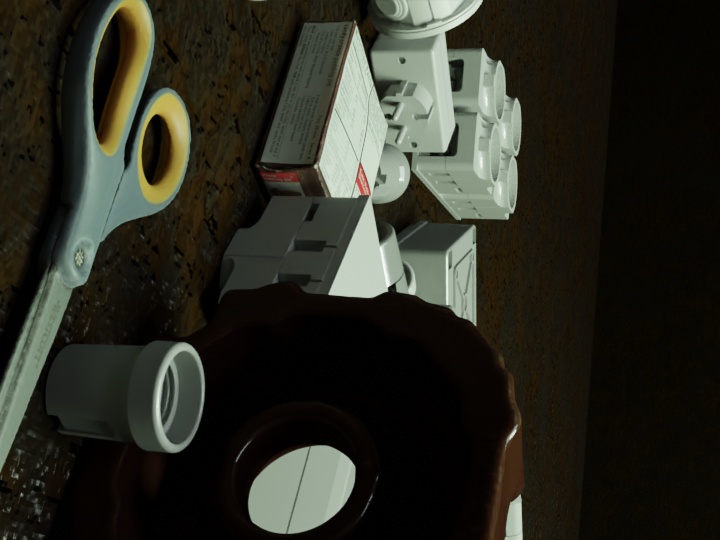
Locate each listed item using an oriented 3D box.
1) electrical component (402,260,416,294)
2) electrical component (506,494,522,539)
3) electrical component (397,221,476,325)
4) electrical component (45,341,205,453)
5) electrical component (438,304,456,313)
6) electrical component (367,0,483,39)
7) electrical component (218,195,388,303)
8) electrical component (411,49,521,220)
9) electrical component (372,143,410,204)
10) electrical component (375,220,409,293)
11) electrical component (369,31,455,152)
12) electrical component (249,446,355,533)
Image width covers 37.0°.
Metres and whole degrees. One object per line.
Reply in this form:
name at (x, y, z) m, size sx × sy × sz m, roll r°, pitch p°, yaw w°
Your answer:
electrical component at (0.020, 0.020, 0.754) m, size 0.046 × 0.040 × 0.040 m, roll 78°, pitch 22°, yaw -52°
electrical component at (0.045, 0.125, 0.687) m, size 0.150 × 0.089 × 0.061 m, roll -99°, pitch -177°, yaw -63°
electrical component at (0.054, 0.025, 0.834) m, size 0.109 × 0.056 × 0.108 m, roll -38°, pitch 128°, yaw -68°
electrical component at (-0.086, 0.045, 0.396) m, size 0.040 × 0.046 × 0.040 m, roll 2°, pitch 90°, yaw -73°
electrical component at (0.025, 0.057, 0.675) m, size 0.061 × 0.096 × 0.061 m, roll -61°, pitch 149°, yaw -56°
electrical component at (0.040, -0.196, 0.721) m, size 0.051 × 0.080 × 0.080 m, roll 67°, pitch 30°, yaw -44°
electrical component at (-0.023, 0.045, 0.574) m, size 0.089 × 0.062 × 0.150 m, roll -68°, pitch 155°, yaw -47°
electrical component at (0.101, -0.116, 0.961) m, size 0.186 × 0.060 × 0.105 m, roll 32°, pitch 62°, yaw -71°
electrical component at (0.006, -0.062, 0.697) m, size 0.046 × 0.040 × 0.040 m, roll -16°, pitch 107°, yaw -67°
electrical component at (0.000, 0.000, 0.660) m, size 0.055 × 0.055 × 0.047 m, roll -58°, pitch 143°, yaw -58°
electrical component at (0.034, -0.118, 0.764) m, size 0.075 × 0.047 × 0.083 m, roll -67°, pitch 154°, yaw -48°
electrical component at (-0.043, 0.117, 0.481) m, size 0.061 × 0.061 × 0.096 m, roll -46°, pitch -157°, yaw 51°
